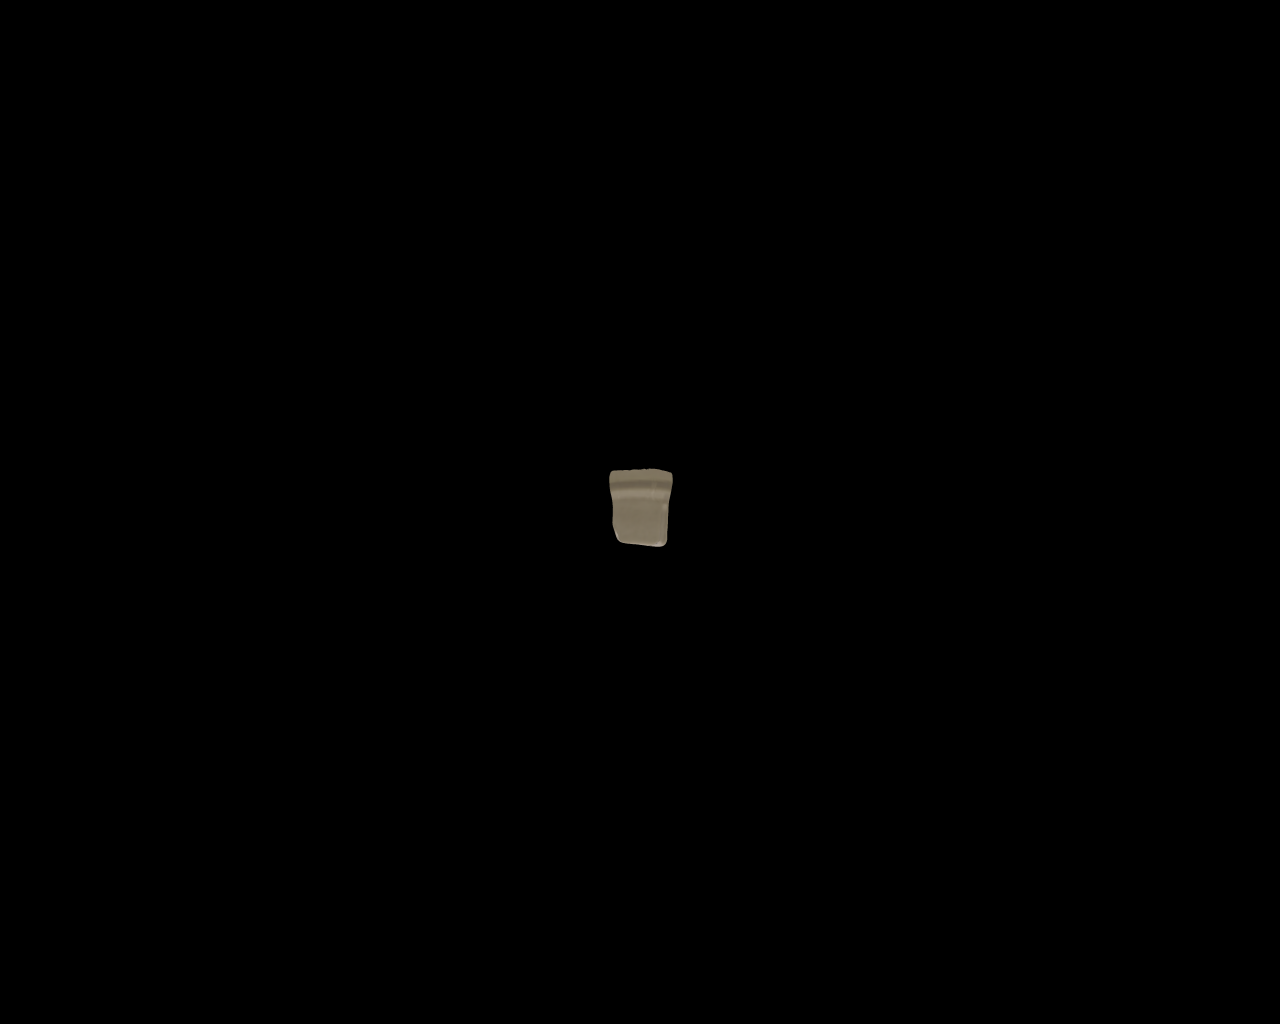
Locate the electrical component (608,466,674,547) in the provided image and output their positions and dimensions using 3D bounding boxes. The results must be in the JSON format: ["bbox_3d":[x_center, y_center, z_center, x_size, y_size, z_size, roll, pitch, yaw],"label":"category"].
[{"bbox_3d":[0.001,-0.003,0.650,0.040,0.046,0.040,0,-5,0],"label":"electrical component"}]
